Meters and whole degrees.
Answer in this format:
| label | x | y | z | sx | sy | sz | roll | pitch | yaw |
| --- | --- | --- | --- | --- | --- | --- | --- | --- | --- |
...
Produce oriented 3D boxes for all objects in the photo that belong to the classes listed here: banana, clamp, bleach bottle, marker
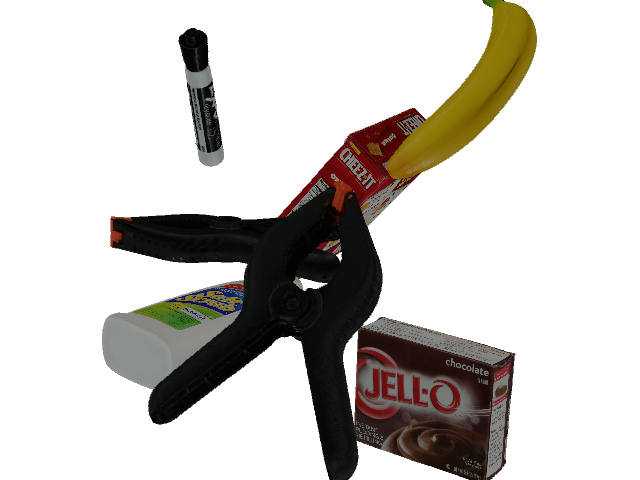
| label | x | y | z | sx | sy | sz | roll | pitch | yaw |
| --- | --- | --- | --- | --- | --- | --- | --- | --- | --- |
| banana | 0.123 | -0.122 | 0.843 | 0.070 | 0.197 | 0.037 | 1 | -39 | 50 |
| clamp | -0.006 | 0.050 | 0.593 | 0.120 | 0.171 | 0.039 | 26 | -16 | 15 |
| bleach bottle | -0.111 | 0.084 | 1.158 | 0.103 | 0.068 | 0.250 | 18 | 25 | 32 |
| clamp | -0.076 | 0.002 | 0.911 | 0.210 | 0.036 | 0.164 | 2 | 13 | -5 |
| marker | -0.082 | -0.098 | 0.738 | 0.020 | 0.020 | 0.121 | 0 | -38 | 2 |

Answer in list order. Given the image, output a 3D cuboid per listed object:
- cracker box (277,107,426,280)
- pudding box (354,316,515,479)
| label | x | y | z | sx | sy | sz | roll | pitch | yaw |
| --- | --- | --- | --- | --- | --- | --- | --- | --- | --- |
| cracker box | 0.030 | -0.051 | 1.258 | 0.214 | 0.072 | 0.163 | -47 | -9 | 35 |
| pudding box | 0.079 | 0.111 | 0.761 | 0.114 | 0.090 | 0.039 | 12 | 20 | 32 |
